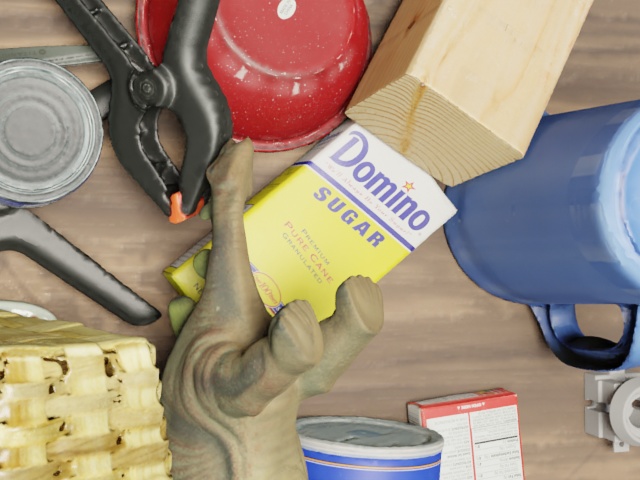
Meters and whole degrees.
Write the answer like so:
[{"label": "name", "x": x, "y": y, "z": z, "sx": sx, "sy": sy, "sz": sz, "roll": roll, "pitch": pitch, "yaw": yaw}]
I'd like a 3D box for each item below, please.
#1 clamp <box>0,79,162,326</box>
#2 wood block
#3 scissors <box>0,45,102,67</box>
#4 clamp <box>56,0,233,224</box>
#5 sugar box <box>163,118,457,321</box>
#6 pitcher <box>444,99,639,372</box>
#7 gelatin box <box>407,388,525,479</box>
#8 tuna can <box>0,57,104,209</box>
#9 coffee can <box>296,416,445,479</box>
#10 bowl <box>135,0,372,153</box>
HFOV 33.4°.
[{"label": "clamp", "x": -0.190, "y": -0.040, "z": 0.650, "sx": 0.209, "sy": 0.036, "sz": 0.164, "roll": 8, "pitch": 84, "yaw": -16}, {"label": "wood block", "x": 0.110, "y": -0.150, "z": 0.681, "sx": 0.090, "sy": 0.091, "sz": 0.206, "roll": 33, "pitch": 70, "yaw": -16}, {"label": "scissors", "x": -0.220, "y": -0.089, "z": 0.629, "sx": 0.201, "sy": 0.016, "sz": 0.096, "roll": 7, "pitch": 61, "yaw": -9}, {"label": "clamp", "x": -0.086, "y": -0.098, "z": 0.624, "sx": 0.039, "sy": 0.120, "sz": 0.171, "roll": -34, "pitch": 107, "yaw": -58}, {"label": "sugar box", "x": -0.005, "y": 0.001, "z": 0.698, "sx": 0.176, "sy": 0.048, "sz": 0.093, "roll": -41, "pitch": 102, "yaw": -10}, {"label": "pitcher", "x": 0.172, "y": -0.010, "z": 0.643, "sx": 0.149, "sy": 0.243, "sz": 0.145, "roll": 37, "pitch": 85, "yaw": -7}, {"label": "gelatin box", "x": 0.102, "y": 0.152, "z": 0.739, "sx": 0.073, "sy": 0.030, "sz": 0.089, "roll": -6, "pitch": 92, "yaw": -17}, {"label": "tuna can", "x": -0.170, "y": -0.062, "z": 0.618, "sx": 0.086, "sy": 0.034, "sz": 0.086, "roll": 1, "pitch": 88, "yaw": -22}, {"label": "coffee can", "x": 0.023, "y": 0.191, "z": 0.679, "sx": 0.102, "sy": 0.103, "sz": 0.140, "roll": 4, "pitch": 90, "yaw": -16}, {"label": "bowl", "x": -0.031, "y": -0.139, "z": 0.669, "sx": 0.161, "sy": 0.055, "sz": 0.162, "roll": 3, "pitch": 82, "yaw": -21}]
